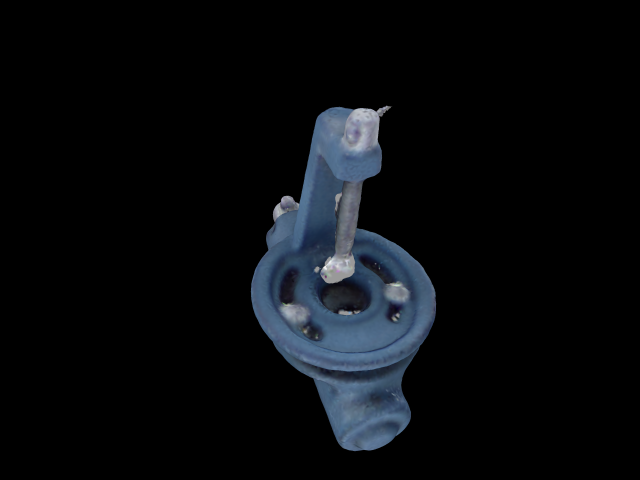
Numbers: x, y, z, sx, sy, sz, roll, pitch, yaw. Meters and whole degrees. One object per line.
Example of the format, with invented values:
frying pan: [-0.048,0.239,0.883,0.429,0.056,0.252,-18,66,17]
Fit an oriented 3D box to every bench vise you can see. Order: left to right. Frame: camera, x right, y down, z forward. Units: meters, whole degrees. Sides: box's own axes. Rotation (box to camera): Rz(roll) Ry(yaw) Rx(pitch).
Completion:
bench vise: [-0.006,0.005,0.394,0.122,0.220,0.206,-20,34,-32]
